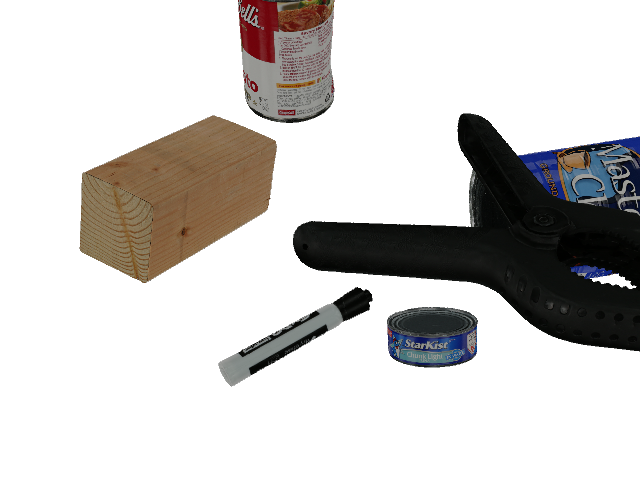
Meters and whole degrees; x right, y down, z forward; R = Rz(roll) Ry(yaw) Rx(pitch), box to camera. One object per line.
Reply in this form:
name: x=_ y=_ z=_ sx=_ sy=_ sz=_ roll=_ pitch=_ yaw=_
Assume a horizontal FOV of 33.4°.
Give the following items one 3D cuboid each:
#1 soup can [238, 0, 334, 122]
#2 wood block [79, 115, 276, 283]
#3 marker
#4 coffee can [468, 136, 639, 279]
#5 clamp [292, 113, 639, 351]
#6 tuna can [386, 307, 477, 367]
soup can: x=-0.023 y=-0.143 z=0.753 sx=0.068 sy=0.102 sz=0.068 roll=-1 pitch=42 yaw=0
wood block: x=-0.142 y=-0.048 z=1.098 sx=0.090 sy=0.091 sz=0.205 roll=24 pitch=33 yaw=24
marker: x=-0.015 y=0.066 z=0.752 sx=0.121 sy=0.020 sz=0.020 roll=-28 pitch=9 yaw=-18
coffee can: x=0.195 y=-0.021 z=0.805 sx=0.140 sy=0.103 sz=0.103 roll=-9 pitch=1 yaw=-8
clamp: x=0.102 y=0.006 z=0.545 sx=0.164 sy=0.036 sz=0.210 roll=-30 pitch=46 yaw=-32
tuna can: x=0.106 y=0.091 z=1.013 sx=0.086 sy=0.034 sz=0.086 roll=-2 pitch=13 yaw=0
